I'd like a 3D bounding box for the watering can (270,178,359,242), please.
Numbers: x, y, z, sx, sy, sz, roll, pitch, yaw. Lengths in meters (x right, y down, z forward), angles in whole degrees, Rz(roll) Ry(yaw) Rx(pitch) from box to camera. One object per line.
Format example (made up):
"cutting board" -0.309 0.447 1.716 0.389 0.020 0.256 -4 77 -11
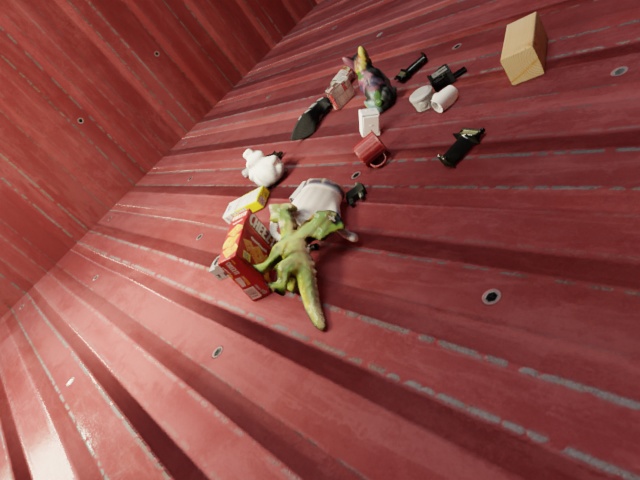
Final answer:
"watering can" 0.004 -0.073 1.455 0.347 0.229 0.102 3 -39 41

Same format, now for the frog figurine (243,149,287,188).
"frog figurine" -0.213 -0.276 1.922 0.136 0.157 0.126 -26 32 25

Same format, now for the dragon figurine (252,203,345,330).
"dragon figurine" -0.034 0.024 1.300 0.120 0.242 0.416 34 4 -46
